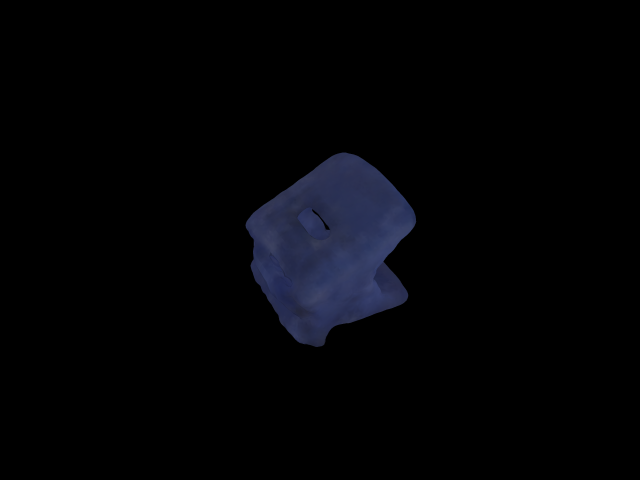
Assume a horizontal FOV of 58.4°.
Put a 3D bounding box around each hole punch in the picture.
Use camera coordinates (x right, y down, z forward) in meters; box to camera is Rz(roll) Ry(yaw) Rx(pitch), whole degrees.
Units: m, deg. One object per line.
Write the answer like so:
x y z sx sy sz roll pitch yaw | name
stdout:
0.004 0.001 0.400 0.101 0.091 0.108 -17 40 -22 | hole punch
